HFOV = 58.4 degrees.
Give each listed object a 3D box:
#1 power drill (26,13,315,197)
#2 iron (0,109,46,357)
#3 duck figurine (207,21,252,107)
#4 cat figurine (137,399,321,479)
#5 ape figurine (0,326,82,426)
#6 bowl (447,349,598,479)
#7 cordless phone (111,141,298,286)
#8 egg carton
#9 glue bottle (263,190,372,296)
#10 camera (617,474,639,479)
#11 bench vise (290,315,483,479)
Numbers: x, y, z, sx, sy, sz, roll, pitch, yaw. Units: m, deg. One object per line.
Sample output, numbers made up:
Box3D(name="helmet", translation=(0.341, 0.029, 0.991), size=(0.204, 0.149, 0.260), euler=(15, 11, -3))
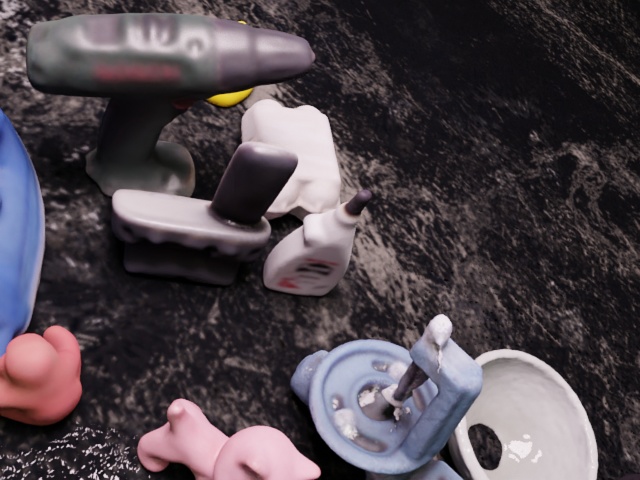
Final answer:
Box3D(name="power drill", translation=(-0.142, -0.123, 0.531), size=(0.230, 0.208, 0.075), euler=(0, 60, -26))
Box3D(name="iron", translation=(-0.280, -0.036, 0.452), size=(0.119, 0.141, 0.258), euler=(8, 58, -22))
Box3D(name="duck figurine", translation=(-0.106, -0.224, 0.689), size=(0.078, 0.086, 0.104), euler=(22, 54, -12))
Box3D(name="cat figurine", translation=(-0.070, 0.168, 0.444), size=(0.128, 0.117, 0.067), euler=(37, 52, -1))
Box3D(name="ape figurine", translation=(-0.215, 0.099, 0.432), size=(0.078, 0.092, 0.076), euler=(-25, 73, -35))
Box3D(name="bowl", translation=(0.188, 0.200, 0.578), size=(0.168, 0.074, 0.167), euler=(12, 56, -19))
Box3D(name="cordless phone", translation=(-0.105, -0.041, 0.513), size=(0.148, 0.185, 0.094), euler=(6, 58, -23))
Box3D(name="egg carton", translation=(-0.036, -0.091, 0.652), size=(0.107, 0.069, 0.150), euler=(3, 60, -25))
Box3D(name="glue bottle", translation=(0.005, 0.002, 0.548), size=(0.078, 0.173, 0.037), euler=(6, 58, -22))
Box3D(name="camera", translation=(0.364, 0.303, 0.583), size=(0.143, 0.100, 0.136), euler=(-26, 74, -35))
Box3D(name="bench vise", translation=(0.086, 0.150, 0.467), size=(0.207, 0.219, 0.122), euler=(38, 52, 0))
